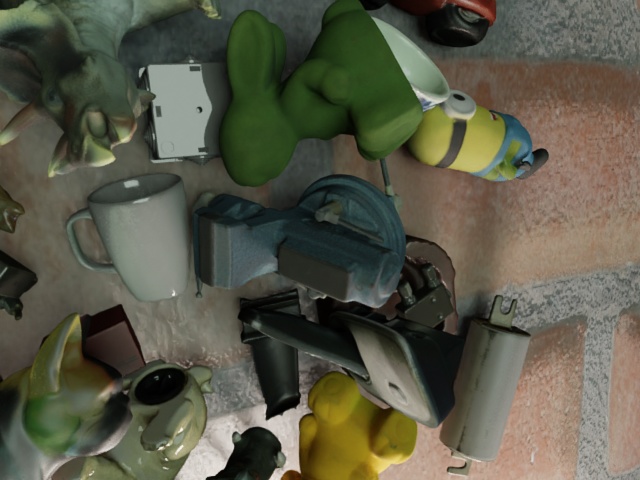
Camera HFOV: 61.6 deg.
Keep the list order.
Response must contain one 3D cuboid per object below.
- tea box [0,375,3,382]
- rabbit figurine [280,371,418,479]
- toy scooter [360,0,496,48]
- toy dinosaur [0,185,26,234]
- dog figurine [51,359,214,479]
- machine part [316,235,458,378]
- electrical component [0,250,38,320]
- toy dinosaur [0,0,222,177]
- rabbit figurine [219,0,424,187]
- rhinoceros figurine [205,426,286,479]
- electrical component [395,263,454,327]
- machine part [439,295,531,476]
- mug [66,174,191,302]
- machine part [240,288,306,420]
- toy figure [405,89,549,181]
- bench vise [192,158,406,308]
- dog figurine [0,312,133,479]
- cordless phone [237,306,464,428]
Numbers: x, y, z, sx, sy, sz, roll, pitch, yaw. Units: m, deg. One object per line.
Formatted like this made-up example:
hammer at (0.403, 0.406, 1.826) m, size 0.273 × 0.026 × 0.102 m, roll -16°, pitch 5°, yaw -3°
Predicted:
tea box at (-0.332, 0.099, 0.434) m, size 0.098 × 0.068 × 0.169 m, roll -23°, pitch 109°, yaw -20°
rabbit figurine at (0.003, 0.252, 0.575) m, size 0.122 × 0.162 × 0.173 m, roll 33°, pitch 44°, yaw 4°
toy scooter at (0.117, -0.293, 0.569) m, size 0.184 × 0.075 × 0.135 m, roll 12°, pitch 90°, yaw -22°
toy dinosaur at (-0.412, -0.136, 0.334) m, size 0.471 × 0.105 × 0.198 m, roll 38°, pitch 88°, yaw -16°
dog figurine at (-0.165, 0.230, 0.530) m, size 0.172 × 0.121 × 0.190 m, roll -20°, pitch 121°, yaw -17°
machine part at (0.079, 0.078, 0.627) m, size 0.179 × 0.056 × 0.179 m, roll -5°, pitch 103°, yaw -23°
electrical component at (-0.275, 0.030, 0.436) m, size 0.078 × 0.102 × 0.045 m, roll 32°, pitch 78°, yaw -3°
toy dinosaur at (-0.213, -0.236, 0.398) m, size 0.192 × 0.131 × 0.404 m, roll -27°, pitch 91°, yaw 7°
rabbit figurine at (-0.019, -0.117, 0.455) m, size 0.170 × 0.121 × 0.159 m, roll -28°, pitch 99°, yaw 8°
rhinoceros figurine at (-0.101, 0.279, 0.544) m, size 0.190 × 0.073 × 0.112 m, roll -55°, pitch 162°, yaw -44°
electrical component at (0.119, 0.076, 0.601) m, size 0.063 × 0.021 × 0.093 m, roll -31°, pitch 112°, yaw -15°
machine part at (0.214, 0.191, 0.698) m, size 0.079 × 0.079 × 0.243 m, roll 12°, pitch 93°, yaw -26°
mug at (-0.167, 0.004, 0.490) m, size 0.110 × 0.081 × 0.107 m, roll -15°, pitch 112°, yaw -10°
machine part at (-0.047, 0.124, 0.588) m, size 0.084 × 0.039 × 0.138 m, roll -10°, pitch 102°, yaw -28°
toy figure at (0.182, -0.113, 0.627) m, size 0.180 × 0.082 × 0.089 m, roll 18°, pitch 90°, yaw -29°
bench vise at (-0.001, -0.012, 0.529) m, size 0.240 × 0.224 × 0.128 m, roll -29°, pitch 119°, yaw -50°
dog figurine at (-0.251, 0.138, 0.382) m, size 0.191 × 0.108 × 0.219 m, roll 30°, pitch 72°, yaw -8°
cordless phone at (0.025, 0.098, 0.496) m, size 0.184 × 0.147 × 0.088 m, roll 23°, pitch 83°, yaw -27°
